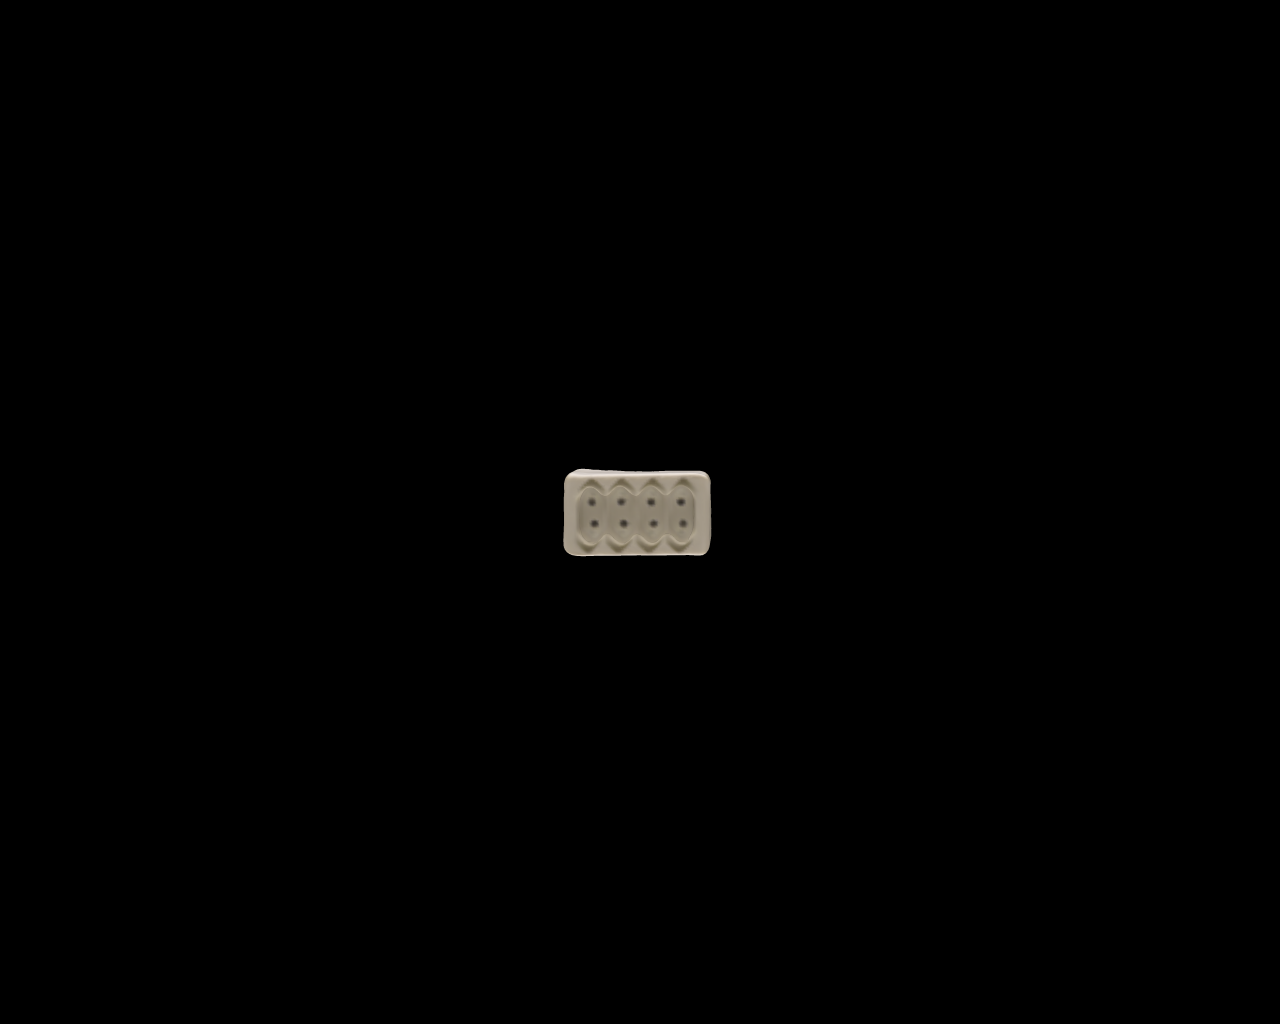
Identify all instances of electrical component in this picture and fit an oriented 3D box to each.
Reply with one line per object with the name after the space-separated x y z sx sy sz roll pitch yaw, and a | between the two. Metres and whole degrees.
0.001 -0.003 0.650 0.083 0.047 0.076 1 8 5 | electrical component
